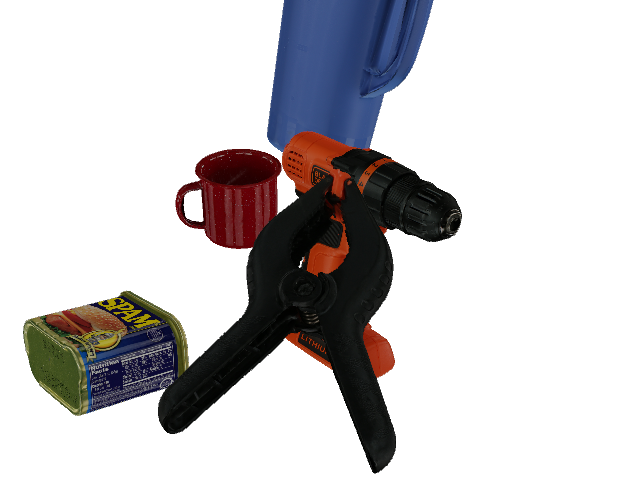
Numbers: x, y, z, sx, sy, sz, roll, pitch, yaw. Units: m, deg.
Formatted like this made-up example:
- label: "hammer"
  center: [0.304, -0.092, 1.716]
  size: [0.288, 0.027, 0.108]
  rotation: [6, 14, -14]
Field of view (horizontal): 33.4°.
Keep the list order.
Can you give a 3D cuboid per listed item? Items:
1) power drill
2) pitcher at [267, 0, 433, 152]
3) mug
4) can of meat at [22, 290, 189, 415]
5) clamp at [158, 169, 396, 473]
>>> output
- label: "power drill"
  center: [0.034, 0.018, 0.879]
  size: [0.057, 0.188, 0.185]
  rotation: [-12, 29, -38]
- label: "pitcher"
  center: [0.025, -0.200, 1.067]
  size: [0.145, 0.243, 0.149]
  rotation: [11, 19, -1]
- label: "mug"
  center: [-0.100, -0.042, 1.162]
  size: [0.117, 0.081, 0.093]
  rotation: [-10, 32, -17]
- label: "can of meat"
  center: [-0.158, 0.081, 0.778]
  size: [0.083, 0.057, 0.102]
  rotation: [-14, 22, -35]
- label: "clamp"
  center: [0.002, 0.041, 0.557]
  size: [0.120, 0.171, 0.039]
  rotation: [19, -27, 13]
